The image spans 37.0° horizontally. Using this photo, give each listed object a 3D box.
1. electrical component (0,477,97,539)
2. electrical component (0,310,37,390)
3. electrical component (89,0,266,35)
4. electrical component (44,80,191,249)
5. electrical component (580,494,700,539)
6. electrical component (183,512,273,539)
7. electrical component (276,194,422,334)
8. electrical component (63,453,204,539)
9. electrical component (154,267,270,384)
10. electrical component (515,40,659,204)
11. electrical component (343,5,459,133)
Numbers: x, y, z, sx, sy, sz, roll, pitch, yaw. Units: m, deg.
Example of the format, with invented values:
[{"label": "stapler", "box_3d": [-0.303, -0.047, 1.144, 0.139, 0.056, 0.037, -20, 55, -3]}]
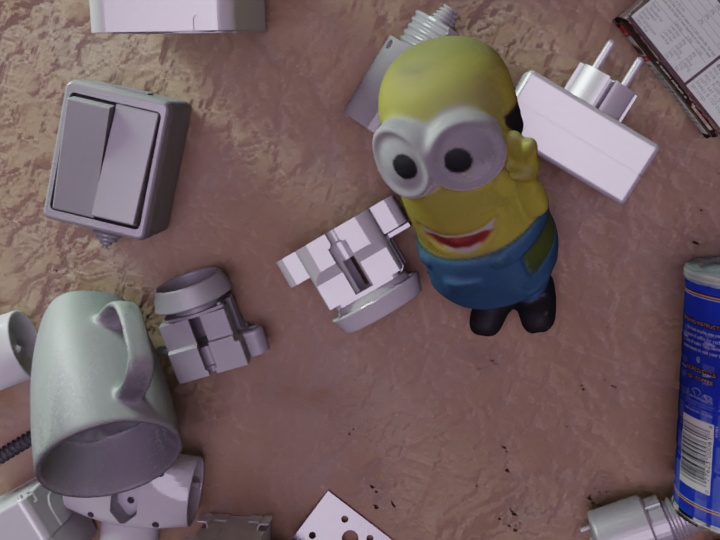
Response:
[{"label": "electrical component", "box_3d": [-0.221, 0.175, 0.668, 0.096, 0.061, 0.061, -29, 96, 8]}, {"label": "electrical component", "box_3d": [-0.245, 0.040, 0.658, 0.077, 0.044, 0.079, -17, 97, 7]}, {"label": "electrical component", "box_3d": [-0.096, -0.157, 0.581, 0.078, 0.113, 0.057, 0, 102, 5]}, {"label": "electrical component", "box_3d": [-0.143, -0.058, 0.626, 0.062, 0.061, 0.096, 13, 100, 2]}, {"label": "electrical component", "box_3d": [0.173, 0.154, 0.644, 0.078, 0.040, 0.040, -21, 97, 8]}, {"label": "electrical component", "box_3d": [-0.081, 0.189, 0.629, 0.079, 0.121, 0.063, 2, 96, 5]}, {"label": "electrical component", "box_3d": [0.000, 0.000, 0.626, 0.078, 0.058, 0.057, -30, 93, 8]}, {"label": "electrical component", "box_3d": [-0.141, 0.149, 0.667, 0.077, 0.043, 0.079, 8, 100, 3]}, {"label": "electrical component", "box_3d": [-0.094, 0.031, 0.645, 0.066, 0.048, 0.055, -16, 105, 7]}, {"label": "electrical component", "box_3d": [0.130, -0.091, 0.606, 0.083, 0.047, 0.075, 31, 100, -1]}, {"label": "electrical component", "box_3d": [0.030, -0.114, 0.613, 0.043, 0.043, 0.081, 33, 100, -1]}]
